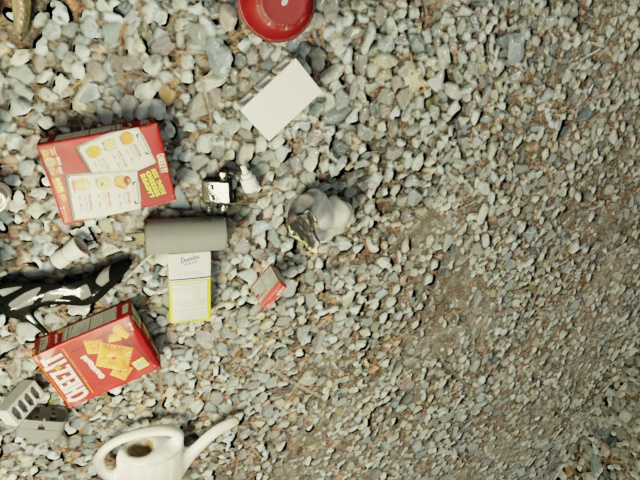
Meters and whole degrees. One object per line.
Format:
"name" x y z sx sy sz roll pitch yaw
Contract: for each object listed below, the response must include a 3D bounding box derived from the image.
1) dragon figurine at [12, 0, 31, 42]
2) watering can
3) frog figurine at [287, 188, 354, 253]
"dragon figurine" -0.455 -0.491 0.726 0.123 0.246 0.403 -10 114 -22
"watering can" -0.377 0.550 1.288 0.348 0.106 0.220 -2 114 -21
"frog figurine" 0.004 -0.060 1.193 0.162 0.122 0.135 -41 120 -43
